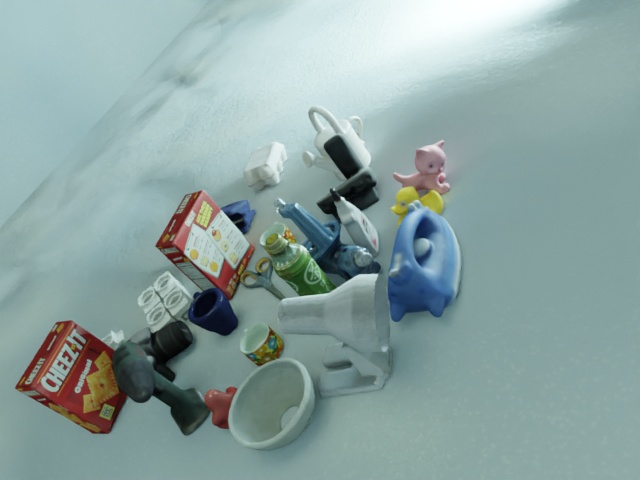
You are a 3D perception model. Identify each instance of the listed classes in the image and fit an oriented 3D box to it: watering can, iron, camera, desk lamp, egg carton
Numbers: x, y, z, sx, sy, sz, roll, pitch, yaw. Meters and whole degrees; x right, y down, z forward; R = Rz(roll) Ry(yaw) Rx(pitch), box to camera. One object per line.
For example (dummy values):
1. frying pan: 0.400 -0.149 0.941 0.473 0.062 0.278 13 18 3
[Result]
1. watering can: 0.032 -0.239 1.380 0.100 0.195 0.173 -1 50 40
2. iron: 0.175 0.013 1.024 0.118 0.142 0.258 -12 43 32
3. camera: -0.358 0.244 1.273 0.137 0.101 0.143 -33 36 7
4. desk lamp: 0.041 0.155 0.924 0.202 0.214 0.118 -17 41 27
5. egg carton: -0.153 -0.210 1.619 0.107 0.070 0.150 -16 41 28

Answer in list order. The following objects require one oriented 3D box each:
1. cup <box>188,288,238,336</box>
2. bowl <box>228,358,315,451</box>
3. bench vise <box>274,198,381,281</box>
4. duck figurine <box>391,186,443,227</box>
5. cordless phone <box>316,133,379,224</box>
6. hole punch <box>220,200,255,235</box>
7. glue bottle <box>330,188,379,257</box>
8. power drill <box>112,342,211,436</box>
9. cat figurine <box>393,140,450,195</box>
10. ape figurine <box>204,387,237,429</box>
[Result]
1. cup: -0.231 0.162 1.257 0.092 0.095 0.117 -46 36 -11
2. bowl: -0.071 0.294 0.989 0.167 0.075 0.167 -23 38 20
3. bench vise: 0.015 -0.005 1.117 0.206 0.220 0.121 -5 48 38
4. duck figurine: 0.190 -0.072 1.153 0.104 0.086 0.077 -36 36 3
5. cordless phone: 0.037 -0.142 1.278 0.147 0.186 0.094 -36 36 4
6. hole punch: -0.242 -0.065 1.519 0.108 0.091 0.101 -16 42 29
7. glue bottle: 0.065 -0.041 1.153 0.037 0.174 0.078 -25 38 19
8. power drill: -0.308 0.284 1.092 0.076 0.209 0.228 -48 37 -13
9. cat figurine: 0.212 -0.146 1.186 0.127 0.118 0.067 -26 37 17
10. ape figurine: -0.177 0.304 1.056 0.075 0.092 0.078 16 62 49
